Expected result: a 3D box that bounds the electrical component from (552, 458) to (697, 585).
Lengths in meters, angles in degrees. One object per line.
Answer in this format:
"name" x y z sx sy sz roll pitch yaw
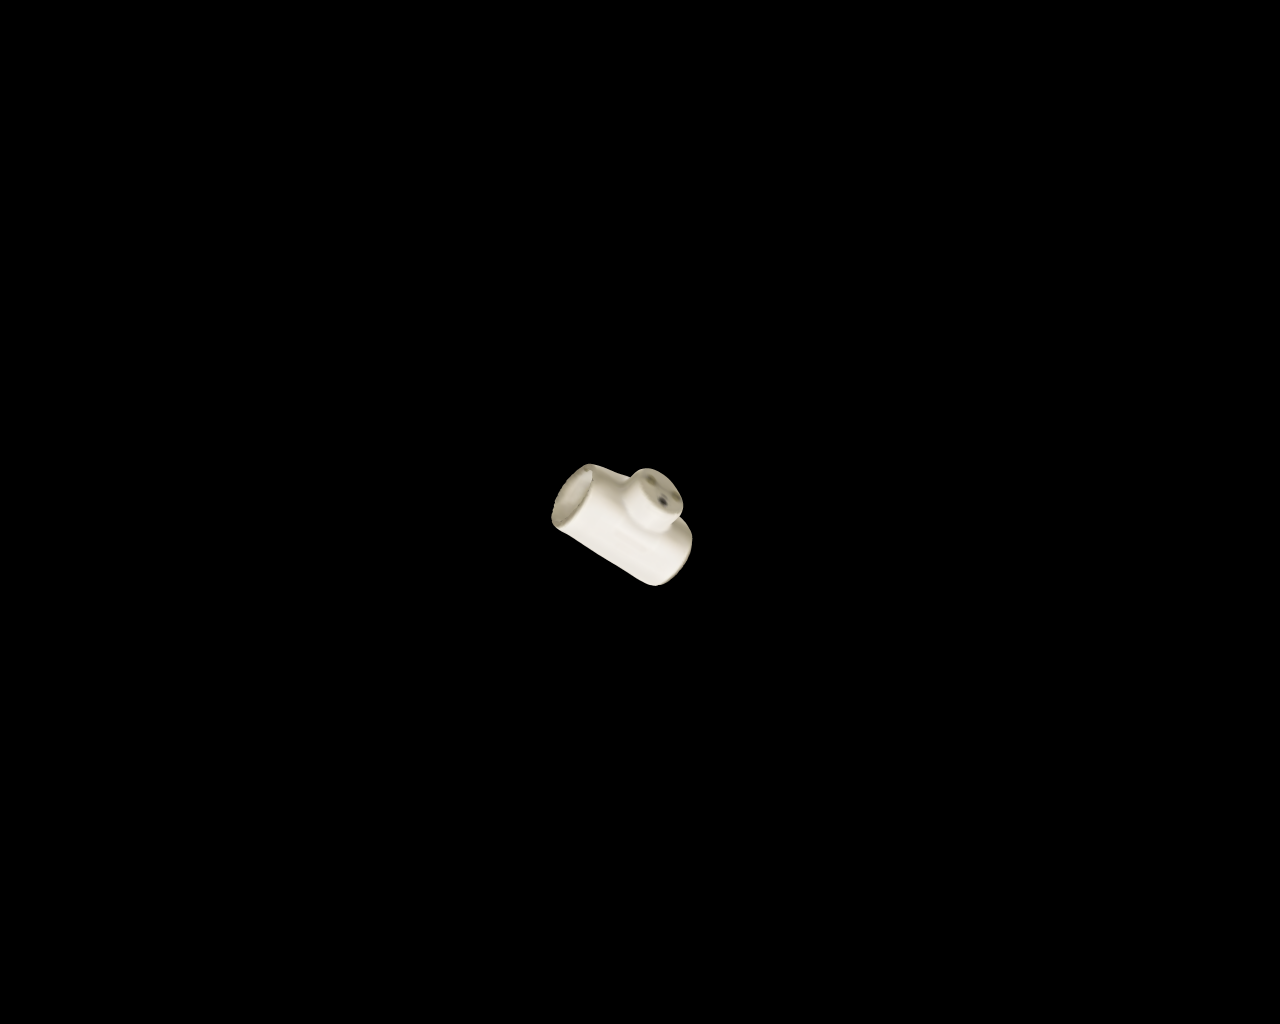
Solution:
"electrical component" 0.001 -0.003 0.650 0.077 0.043 0.079 33 -58 -24
